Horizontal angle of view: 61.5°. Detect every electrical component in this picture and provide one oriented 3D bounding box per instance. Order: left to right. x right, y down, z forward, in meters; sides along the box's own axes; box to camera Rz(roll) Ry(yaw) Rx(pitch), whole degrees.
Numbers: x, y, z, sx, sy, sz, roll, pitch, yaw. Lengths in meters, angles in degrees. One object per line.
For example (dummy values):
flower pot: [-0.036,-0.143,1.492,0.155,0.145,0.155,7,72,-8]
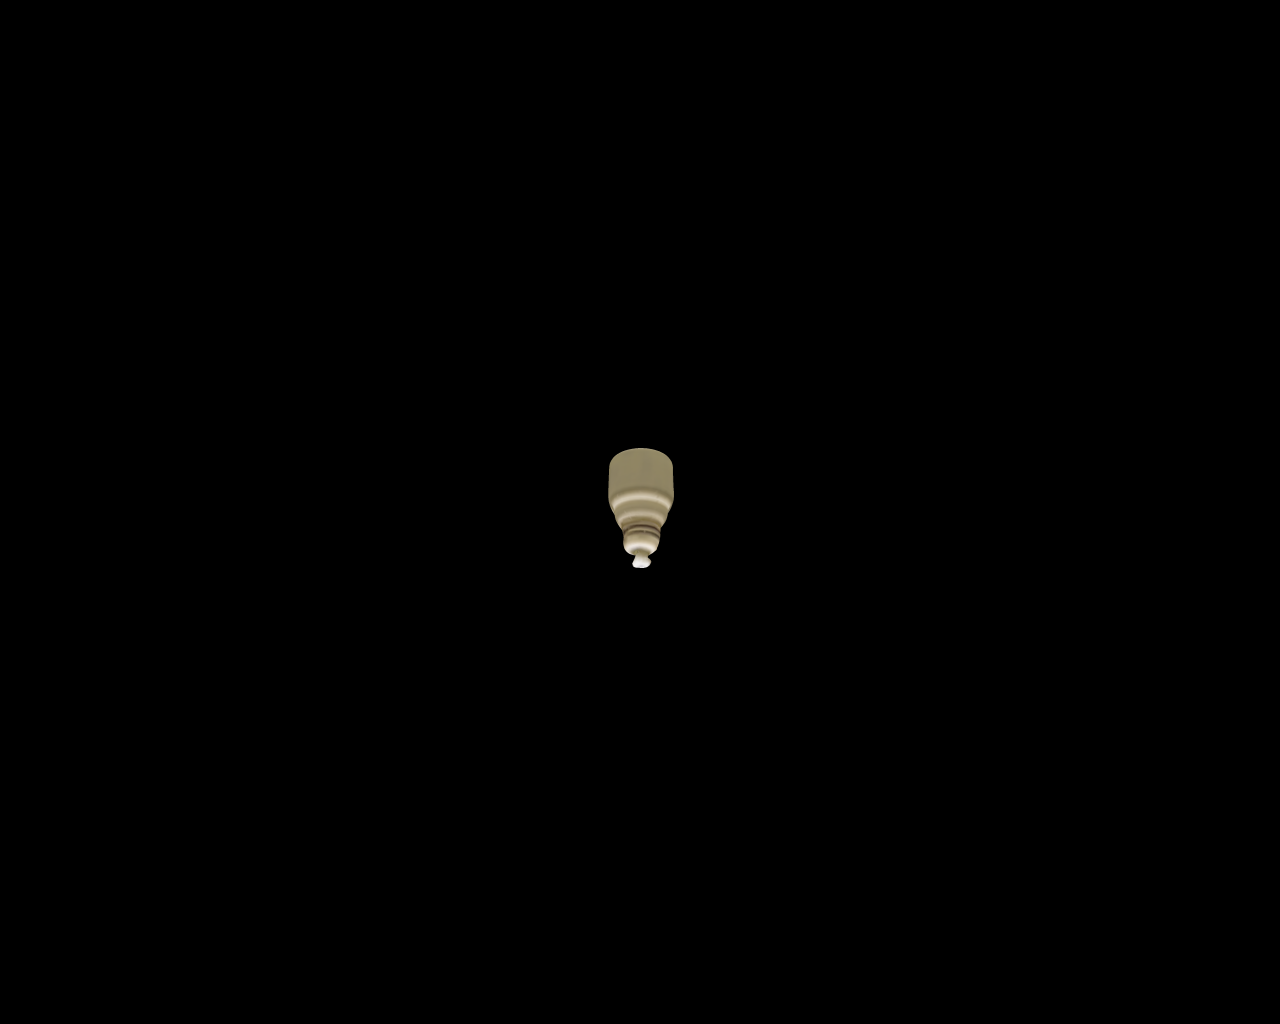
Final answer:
electrical component: [0.001,-0.003,0.650,0.040,0.078,0.040,0,-28,0]
